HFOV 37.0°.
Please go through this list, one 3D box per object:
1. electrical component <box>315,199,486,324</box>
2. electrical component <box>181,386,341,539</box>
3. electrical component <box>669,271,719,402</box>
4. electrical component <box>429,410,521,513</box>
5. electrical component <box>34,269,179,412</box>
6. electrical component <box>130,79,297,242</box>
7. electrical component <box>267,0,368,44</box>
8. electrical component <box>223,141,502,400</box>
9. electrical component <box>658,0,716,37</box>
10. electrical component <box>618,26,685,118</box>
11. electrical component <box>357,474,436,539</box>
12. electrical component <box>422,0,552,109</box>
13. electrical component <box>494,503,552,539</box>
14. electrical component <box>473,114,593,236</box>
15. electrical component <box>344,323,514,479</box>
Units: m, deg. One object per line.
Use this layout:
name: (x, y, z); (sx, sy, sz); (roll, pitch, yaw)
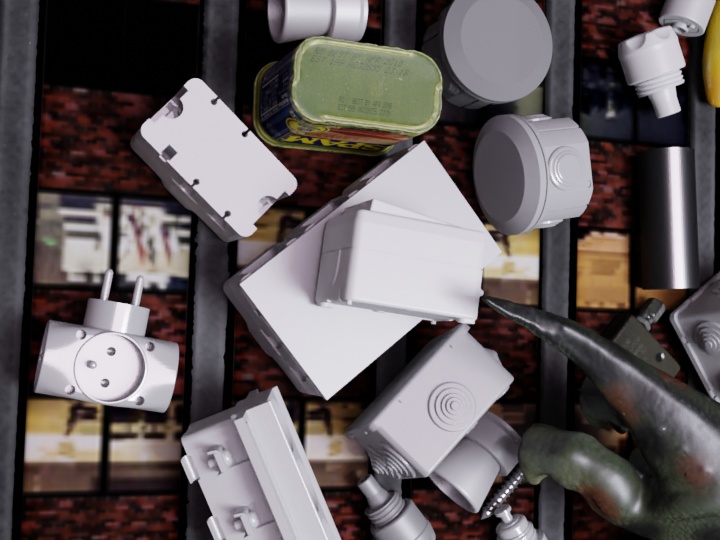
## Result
electrical component: (0.030, -0.003, 0.630); (0.096, 0.062, 0.061); (10, 84, -19)
electrical component: (-0.058, 0.142, 0.657); (0.063, 0.078, 0.121); (-22, 95, 3)
electrical component: (0.287, 0.047, 0.785); (0.100, 0.048, 0.099); (-34, 99, -30)
electrical component: (0.078, 0.126, 0.717); (0.045, 0.045, 0.055); (47, 74, -12)
electrical component: (-0.148, 0.040, 0.641); (0.077, 0.044, 0.079); (12, 83, -19)
electrical component: (-0.091, -0.065, 0.660); (0.089, 0.056, 0.050); (46, 74, -12)
electrical component: (-0.028, -0.168, 0.694); (0.055, 0.045, 0.045); (-3, 88, -20)
electrical component: (0.000, 0.000, 0.687); (0.150, 0.062, 0.089); (-39, 100, -17)
electrical component: (0.248, -0.207, 0.797); (0.044, 0.044, 0.065); (23, 85, -17)
electrical component: (0.215, -0.142, 0.780); (0.043, 0.043, 0.062); (-22, 96, -19)
electrical component: (0.020, 0.160, 0.701); (0.035, 0.035, 0.061); (-38, 97, -17)
electrical component: (0.085, -0.150, 0.730); (0.080, 0.051, 0.080); (1, 87, -20)
electrical component: (0.115, 0.194, 0.729); (0.040, 0.040, 0.078); (-32, 98, -18)
electrical component: (0.114, -0.065, 0.722); (0.051, 0.080, 0.080); (-9, 90, -25)
electrical component: (0.043, 0.086, 0.680); (0.048, 0.099, 0.099); (44, 74, 1)
